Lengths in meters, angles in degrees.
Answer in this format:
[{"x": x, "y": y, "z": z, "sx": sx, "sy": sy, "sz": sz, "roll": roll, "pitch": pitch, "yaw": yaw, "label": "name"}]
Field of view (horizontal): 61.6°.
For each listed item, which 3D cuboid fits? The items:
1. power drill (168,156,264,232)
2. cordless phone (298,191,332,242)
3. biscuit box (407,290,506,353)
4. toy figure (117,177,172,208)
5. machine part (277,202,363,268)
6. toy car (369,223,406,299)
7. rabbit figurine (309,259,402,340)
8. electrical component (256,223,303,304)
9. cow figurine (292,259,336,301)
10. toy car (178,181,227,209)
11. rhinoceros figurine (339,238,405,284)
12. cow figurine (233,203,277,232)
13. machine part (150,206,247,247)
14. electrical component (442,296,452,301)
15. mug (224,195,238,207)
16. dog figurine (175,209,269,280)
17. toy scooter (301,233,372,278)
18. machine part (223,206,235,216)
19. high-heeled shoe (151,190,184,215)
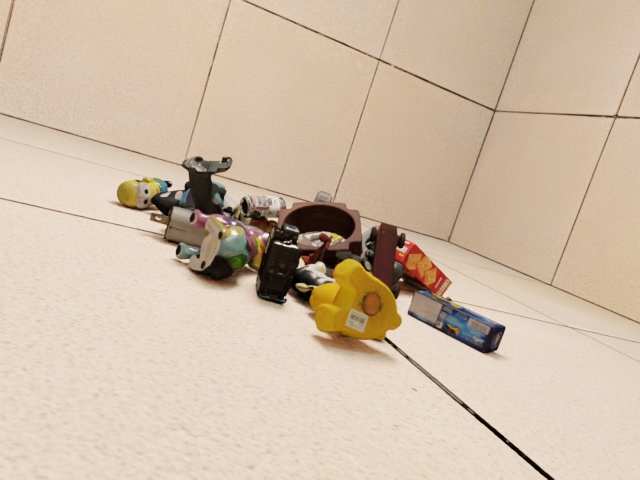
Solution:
[{"x": -0.235, "y": -0.087, "z": 1.236, "sx": 0.232, "sy": 0.207, "sz": 0.086, "roll": 3, "pitch": 35, "yaw": -1, "label": "power drill"}, {"x": 0.025, "y": -0.042, "z": 1.597, "sx": 0.147, "sy": 0.184, "sz": 0.088, "roll": 19, "pitch": 3, "yaw": 9, "label": "cordless phone"}, {"x": 0.289, "y": 0.171, "z": 1.149, "sx": 0.203, "sy": 0.059, "sz": 0.062, "roll": 25, "pitch": 10, "yaw": 41, "label": "biscuit box"}, {"x": -0.469, "y": -0.126, "z": 1.444, "sx": 0.089, "sy": 0.082, "sz": 0.180, "roll": -13, "pitch": 9, "yaw": 14, "label": "toy figure"}, {"x": -0.003, "y": -0.004, "z": 1.274, "sx": 0.202, "sy": 0.087, "sz": 0.201, "roll": -1, "pitch": 36, "yaw": 0, "label": "machine part"}, {"x": 0.151, "y": 0.052, "z": 1.270, "sx": 0.089, "sy": 0.202, "sz": 0.053, "roll": 9, "pitch": -31, "yaw": 1, "label": "toy car"}, {"x": 0.054, "y": 0.105, "z": 0.912, "sx": 0.162, "sy": 0.122, "sz": 0.173, "roll": 17, "pitch": -12, "yaw": -28, "label": "rabbit figurine"}, {"x": -0.075, "y": 0.037, "z": 0.992, "sx": 0.058, "sy": 0.134, "sz": 0.115, "roll": 15, "pitch": 10, "yaw": -13, "label": "electrical component"}, {"x": -0.031, "y": 0.079, "z": 1.064, "sx": 0.098, "sy": 0.068, "sz": 0.168, "roll": -2, "pitch": 18, "yaw": -45, "label": "cow figurine"}, {"x": -0.303, "y": -0.077, "z": 1.372, "sx": 0.109, "sy": 0.102, "sz": 0.162, "roll": 11, "pitch": 45, "yaw": -3, "label": "toy car"}, {"x": 0.127, "y": 0.058, "z": 1.400, "sx": 0.190, "sy": 0.112, "sz": 0.073, "roll": 29, "pitch": 13, "yaw": 20, "label": "rhinoceros figurine"}, {"x": -0.183, "y": -0.039, "z": 1.412, "sx": 0.085, "sy": 0.127, "sz": 0.195, "roll": 7, "pitch": 27, "yaw": -29, "label": "cow figurine"}, {"x": -0.251, "y": -0.016, "z": 1.183, "sx": 0.243, "sy": 0.079, "sz": 0.079, "roll": 15, "pitch": 8, "yaw": -17, "label": "machine part"}, {"x": 0.301, "y": 0.164, "z": 1.284, "sx": 0.078, "sy": 0.045, "sz": 0.102, "roll": 20, "pitch": 8, "yaw": 24, "label": "electrical component"}, {"x": -0.269, "y": -0.081, "z": 1.590, "sx": 0.107, "sy": 0.080, "sz": 0.109, "roll": 31, "pitch": 6, "yaw": 19, "label": "mug"}, {"x": -0.154, "y": 0.019, "z": 1.059, "sx": 0.219, "sy": 0.108, "sz": 0.192, "roll": 14, "pitch": 7, "yaw": -43, "label": "dog figurine"}, {"x": 0.035, "y": 0.051, "z": 1.138, "sx": 0.184, "sy": 0.135, "sz": 0.075, "roll": 17, "pitch": 38, "yaw": 4, "label": "toy scooter"}, {"x": -0.259, "y": -0.042, "z": 1.396, "sx": 0.039, "sy": 0.084, "sz": 0.139, "roll": 43, "pitch": 11, "yaw": -15, "label": "machine part"}, {"x": -0.394, "y": -0.118, "z": 1.498, "sx": 0.145, "sy": 0.086, "sz": 0.249, "roll": 24, "pitch": 16, "yaw": -21, "label": "high-heeled shoe"}]
